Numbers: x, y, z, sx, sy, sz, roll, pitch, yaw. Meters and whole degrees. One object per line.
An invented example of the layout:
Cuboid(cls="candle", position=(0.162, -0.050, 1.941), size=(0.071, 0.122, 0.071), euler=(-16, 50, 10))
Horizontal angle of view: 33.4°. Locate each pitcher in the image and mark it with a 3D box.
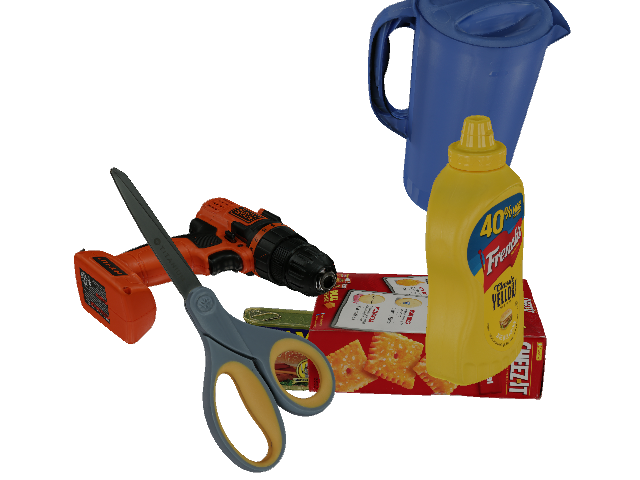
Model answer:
Cuboid(cls="pitcher", position=(0.138, -0.141, 1.081), size=(0.144, 0.243, 0.149), euler=(-34, 57, -32))

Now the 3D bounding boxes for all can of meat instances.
Cuboid(cls="can of meat", position=(-0.043, 0.129, 1.265), size=(0.102, 0.084, 0.057), euler=(4, 13, -2))

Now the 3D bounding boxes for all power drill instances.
Cuboid(cls="power drill", position=(-0.103, 0.027, 0.926), size=(0.187, 0.057, 0.185), euler=(-19, 28, -33))

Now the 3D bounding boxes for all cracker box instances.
Cuboid(cls="cracker box", position=(0.100, 0.090, 1.035), size=(0.214, 0.072, 0.164), euler=(2, 17, 4))

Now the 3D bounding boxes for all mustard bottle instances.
Cuboid(cls="mustard bottle", position=(0.114, 0.003, 0.782), size=(0.058, 0.192, 0.096), euler=(15, 28, 39))

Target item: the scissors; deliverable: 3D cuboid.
Cuboid(cls="scissors", position=(-0.053, 0.040, 0.652), size=(0.096, 0.202, 0.016), euler=(-18, -1, -28))
